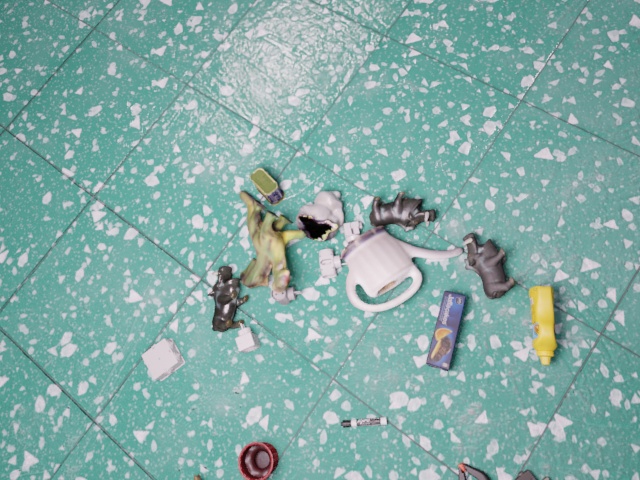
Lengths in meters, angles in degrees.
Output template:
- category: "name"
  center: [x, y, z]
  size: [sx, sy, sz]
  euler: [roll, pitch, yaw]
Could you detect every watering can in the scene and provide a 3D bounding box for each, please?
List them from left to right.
- category: "watering can"
  center: [0.208, 0.053, 1.438]
  size: [0.350, 0.102, 0.227]
  euler: [-31, 69, -15]

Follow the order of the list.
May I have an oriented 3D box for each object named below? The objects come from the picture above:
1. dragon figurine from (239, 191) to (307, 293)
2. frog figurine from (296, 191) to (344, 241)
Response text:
- category: "dragon figurine"
  center: [-0.180, 0.021, 1.496]
  size: [0.415, 0.121, 0.242]
  euler: [34, 98, 50]
- category: "frog figurine"
  center: [0.005, -0.077, 1.529]
  size: [0.137, 0.120, 0.163]
  euler: [1, 37, 12]
